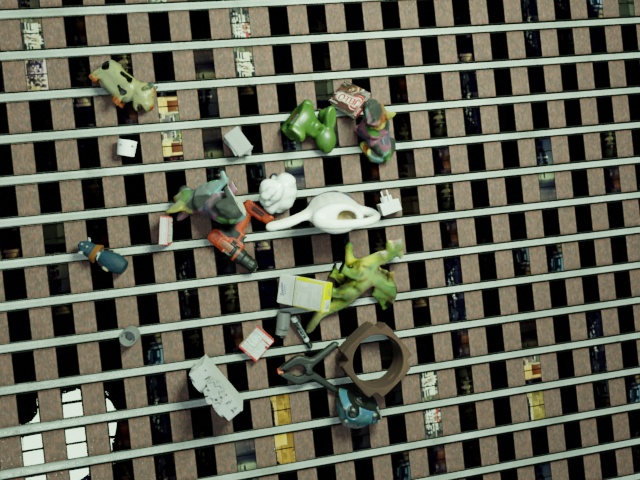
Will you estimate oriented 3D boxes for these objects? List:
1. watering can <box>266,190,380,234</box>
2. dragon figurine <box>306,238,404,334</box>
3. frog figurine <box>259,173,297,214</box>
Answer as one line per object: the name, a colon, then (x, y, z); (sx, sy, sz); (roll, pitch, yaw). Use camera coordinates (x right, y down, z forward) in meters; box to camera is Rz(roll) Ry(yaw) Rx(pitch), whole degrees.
watering can: (0.005, -0.079, 1.573); (0.348, 0.227, 0.102); (-3, 110, -8)
dragon figurine: (0.139, 0.158, 1.655); (0.242, 0.124, 0.406); (24, 103, -14)
frog figurine: (-0.126, -0.146, 1.582); (0.122, 0.159, 0.138); (40, 85, -9)
